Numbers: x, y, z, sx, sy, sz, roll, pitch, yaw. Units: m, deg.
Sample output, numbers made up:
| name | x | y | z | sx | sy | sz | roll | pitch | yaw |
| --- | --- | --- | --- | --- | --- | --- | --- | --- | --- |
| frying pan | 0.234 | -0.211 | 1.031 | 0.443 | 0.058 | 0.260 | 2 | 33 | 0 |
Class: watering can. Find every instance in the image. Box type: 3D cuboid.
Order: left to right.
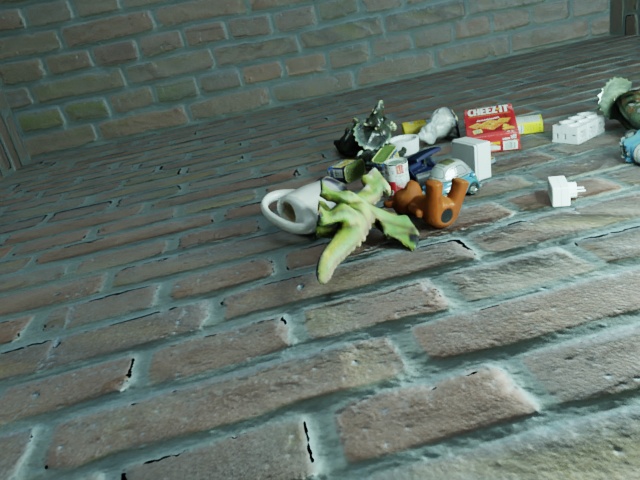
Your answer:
| name | x | y | z | sx | sy | sz | roll | pitch | yaw |
| --- | --- | --- | --- | --- | --- | --- | --- | --- | --- |
| watering can | 0.004 | -0.066 | 1.317 | 0.227 | 0.102 | 0.351 | -29 | 41 | -34 |

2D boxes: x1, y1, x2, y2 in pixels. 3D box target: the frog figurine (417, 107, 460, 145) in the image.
| name | x | y | z | sx | sy | sz | roll | pitch | yaw |
| --- | --- | --- | --- | --- | --- | --- | --- | --- | --- |
| frog figurine | 0.422 | -0.413 | 1.892 | 0.159 | 0.124 | 0.136 | -17 | -12 | 9 |

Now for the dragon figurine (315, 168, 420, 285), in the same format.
| name | x | y | z | sx | sy | sz | roll | pitch | yaw |
| --- | --- | --- | --- | --- | --- | --- | --- | --- | --- |
| dragon figurine | 0.107 | -0.033 | 1.142 | 0.243 | 0.119 | 0.421 | 7 | 41 | -6 |
